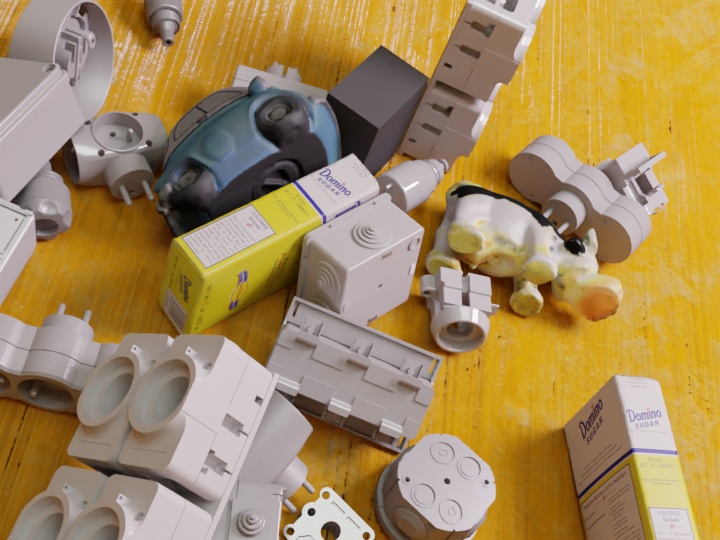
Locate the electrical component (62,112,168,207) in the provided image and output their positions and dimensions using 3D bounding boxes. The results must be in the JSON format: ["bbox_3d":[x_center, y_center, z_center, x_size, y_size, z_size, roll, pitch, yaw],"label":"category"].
[{"bbox_3d":[-0.191,-0.085,0.870,0.077,0.044,0.079,-16,63,-28],"label":"electrical component"}]

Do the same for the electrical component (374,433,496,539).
[{"bbox_3d":[0.055,0.162,0.777,0.080,0.051,0.080,9,54,-13],"label":"electrical component"}]

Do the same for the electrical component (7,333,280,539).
[{"bbox_3d":[-0.139,0.131,0.664,0.060,0.105,0.186,43,58,-39],"label":"electrical component"}]

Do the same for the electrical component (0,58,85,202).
[{"bbox_3d":[-0.288,-0.110,0.823,0.109,0.056,0.108,11,48,24],"label":"electrical component"}]

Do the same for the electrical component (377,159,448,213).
[{"bbox_3d":[0.048,-0.078,0.951,0.078,0.040,0.040,-32,71,-34],"label":"electrical component"}]

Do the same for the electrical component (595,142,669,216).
[{"bbox_3d":[0.250,-0.076,1.002,0.042,0.081,0.063,-30,93,-33],"label":"electrical component"}]

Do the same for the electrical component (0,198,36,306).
[{"bbox_3d":[-0.283,-0.003,0.775,0.062,0.061,0.096,23,60,-2],"label":"electrical component"}]

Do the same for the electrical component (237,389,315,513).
[{"bbox_3d":[-0.064,0.137,0.754,0.077,0.043,0.079,-45,109,-15],"label":"electrical component"}]

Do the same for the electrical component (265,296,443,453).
[{"bbox_3d":[-0.008,0.080,0.798,0.121,0.063,0.078,23,93,-3],"label":"electrical component"}]

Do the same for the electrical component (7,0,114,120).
[{"bbox_3d":[-0.244,-0.178,0.887,0.064,0.099,0.099,22,52,4],"label":"electrical component"}]

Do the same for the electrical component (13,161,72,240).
[{"bbox_3d":[-0.247,-0.058,0.833,0.043,0.043,0.062,-1,56,-20],"label":"electrical component"}]

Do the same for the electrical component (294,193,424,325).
[{"bbox_3d":[0.000,0.000,0.844,0.100,0.099,0.048,-30,57,-33],"label":"electrical component"}]

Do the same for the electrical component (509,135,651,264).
[{"bbox_3d":[0.191,-0.057,0.977,0.138,0.052,0.074,42,54,12],"label":"electrical component"}]

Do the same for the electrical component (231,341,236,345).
[{"bbox_3d":[-0.105,0.085,0.776,0.047,0.055,0.055,-31,71,-30],"label":"electrical component"}]

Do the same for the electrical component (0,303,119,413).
[{"bbox_3d":[-0.211,0.056,0.759,0.138,0.052,0.073,15,53,-8],"label":"electrical component"}]

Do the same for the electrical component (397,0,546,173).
[{"bbox_3d":[0.103,-0.185,0.952,0.060,0.186,0.105,25,52,-1],"label":"electrical component"}]

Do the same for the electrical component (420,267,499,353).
[{"bbox_3d":[0.081,0.034,0.881,0.066,0.048,0.055,12,46,-11],"label":"electrical component"}]

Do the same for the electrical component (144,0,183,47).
[{"bbox_3d":[-0.178,-0.230,0.983,0.035,0.035,0.061,-1,59,-20],"label":"electrical component"}]

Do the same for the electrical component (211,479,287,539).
[{"bbox_3d":[-0.085,0.175,0.691,0.061,0.096,0.061,9,54,-9],"label":"electrical component"}]

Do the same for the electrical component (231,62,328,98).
[{"bbox_3d":[-0.073,-0.156,0.959,0.083,0.047,0.075,15,53,-8],"label":"electrical component"}]
